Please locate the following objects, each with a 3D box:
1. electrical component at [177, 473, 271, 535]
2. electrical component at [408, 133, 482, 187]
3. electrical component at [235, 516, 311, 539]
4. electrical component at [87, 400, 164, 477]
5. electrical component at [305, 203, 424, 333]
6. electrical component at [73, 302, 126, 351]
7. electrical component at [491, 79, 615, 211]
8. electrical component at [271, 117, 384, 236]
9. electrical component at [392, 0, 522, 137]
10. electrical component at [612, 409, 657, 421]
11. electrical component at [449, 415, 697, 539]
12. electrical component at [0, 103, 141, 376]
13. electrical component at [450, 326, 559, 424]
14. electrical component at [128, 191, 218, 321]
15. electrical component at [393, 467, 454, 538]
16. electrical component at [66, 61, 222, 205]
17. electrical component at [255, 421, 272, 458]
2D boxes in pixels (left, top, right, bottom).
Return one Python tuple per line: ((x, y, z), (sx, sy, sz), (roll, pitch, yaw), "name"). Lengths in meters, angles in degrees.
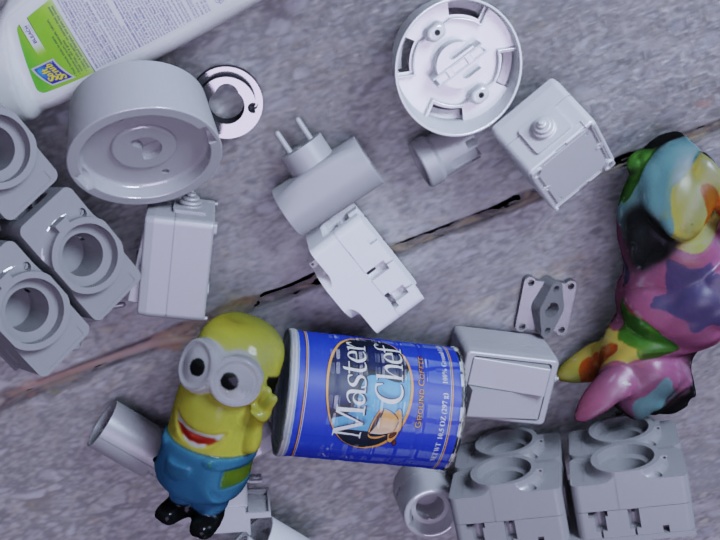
((-0.118, 0.190, 0.920), (0.081, 0.042, 0.063), (-3, 107, -7), "electrical component")
((0.067, -0.092, 0.839), (0.046, 0.040, 0.040), (-28, 111, -2), "electrical component")
((-0.083, 0.261, 0.923), (0.064, 0.099, 0.099), (41, 101, -13), "electrical component")
((-0.180, 0.147, 0.895), (0.081, 0.043, 0.043), (34, 103, -18), "electrical component")
((0.000, 0.000, 0.859), (0.056, 0.050, 0.089), (-37, 111, 6), "electrical component")
((-0.224, 0.024, 0.841), (0.077, 0.047, 0.065), (-9, 111, -4), "electrical component")
((0.144, -0.099, 0.816), (0.062, 0.061, 0.096), (-40, 152, 8), "electrical component")
((-0.035, -0.079, 0.829), (0.077, 0.043, 0.079), (-33, 103, 6), "electrical component")
((0.071, -0.154, 0.803), (0.099, 0.064, 0.099), (-2, 111, -6), "electrical component")
((0.248, 0.148, 0.950), (0.048, 0.048, 0.062), (-40, 103, 8), "electrical component")
((0.173, 0.175, 0.892), (0.186, 0.105, 0.060), (-9, 105, 13), "electrical component")
((-0.249, -0.028, 0.740), (0.105, 0.060, 0.186), (-50, 122, -25), "electrical component")
((0.124, 0.090, 0.903), (0.096, 0.061, 0.061), (7, 109, -10), "electrical component")
((-0.143, -0.017, 0.828), (0.061, 0.061, 0.096), (6, 110, -9), "electrical component")
((0.060, 0.201, 0.944), (0.055, 0.047, 0.055), (-2, 111, -6), "electrical component")
((-0.157, -0.103, 0.769), (0.108, 0.060, 0.108), (-11, 149, -6), "electrical component")
((-0.095, 0.130, 0.902), (0.040, 0.040, 0.046), (-24, 105, 2), "electrical component")
